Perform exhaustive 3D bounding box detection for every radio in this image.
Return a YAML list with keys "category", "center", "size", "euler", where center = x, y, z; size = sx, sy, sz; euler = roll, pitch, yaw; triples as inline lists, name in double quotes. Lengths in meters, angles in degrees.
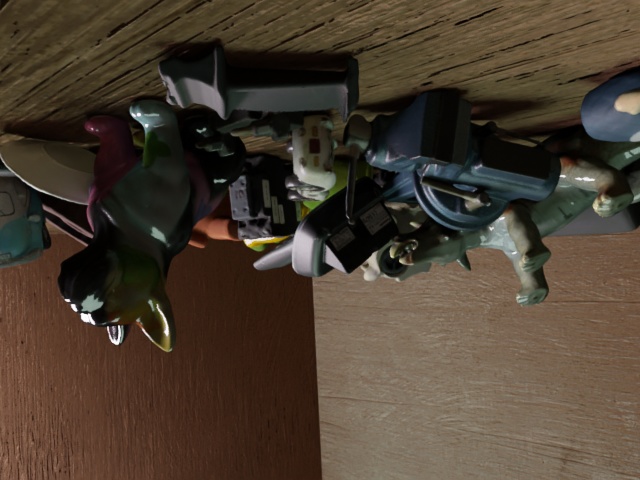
- category: "radio"
  center: [0.368, -0.071, 0.817]
  size: [0.230, 0.073, 0.131]
  euler: [-3, -140, 52]

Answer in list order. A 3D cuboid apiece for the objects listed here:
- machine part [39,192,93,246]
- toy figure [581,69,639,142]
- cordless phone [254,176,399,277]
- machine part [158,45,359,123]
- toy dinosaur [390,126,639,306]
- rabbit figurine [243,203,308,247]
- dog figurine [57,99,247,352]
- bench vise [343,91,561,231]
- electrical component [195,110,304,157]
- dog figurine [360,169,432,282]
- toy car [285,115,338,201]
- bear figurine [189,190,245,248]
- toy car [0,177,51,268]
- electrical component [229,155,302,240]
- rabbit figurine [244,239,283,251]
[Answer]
- category: "machine part"
  center: [-0.376, -0.034, 0.855]
  size: [0.179, 0.056, 0.179]
  euler: [26, 162, 9]
- category: "toy figure"
  center: [0.282, -0.114, 0.407]
  size: [0.064, 0.057, 0.155]
  euler: [-46, -160, -27]
- category: "cordless phone"
  center: [-0.001, -0.003, 0.720]
  size: [0.146, 0.088, 0.184]
  euler: [-36, -171, -36]
- category: "machine part"
  center: [-0.039, -0.107, 0.378]
  size: [0.139, 0.039, 0.084]
  euler: [-1, 173, -11]
- category: "toy dinosaur"
  center: [0.283, -0.063, 0.653]
  size: [0.405, 0.192, 0.131]
  euler: [-36, 137, 18]
- category: "rabbit figurine"
  center: [-0.044, -0.073, 0.914]
  size: [0.162, 0.121, 0.173]
  euler: [-15, -173, 33]
- category: "dog figurine"
  center: [-0.152, -0.009, 0.512]
  size: [0.109, 0.219, 0.191]
  euler: [0, 180, 31]
- category: "bench vise"
  center: [0.117, -0.071, 0.579]
  size: [0.224, 0.128, 0.240]
  euler: [-1, 173, -11]
- category: "electrical component"
  center: [-0.060, -0.100, 0.466]
  size: [0.102, 0.045, 0.078]
  euler: [-4, 177, 40]
- category: "dog figurine"
  center: [0.101, -0.028, 0.852]
  size: [0.172, 0.121, 0.191]
  euler: [-33, -153, -10]
- category: "toy car"
  center: [-0.010, -0.085, 0.591]
  size: [0.056, 0.073, 0.202]
  euler: [-2, 179, -2]
- category: "bear figurine"
  center: [-0.213, -0.053, 0.773]
  size: [0.196, 0.120, 0.132]
  euler: [5, 171, -37]
- category: "toy car"
  center: [-0.409, -0.045, 0.683]
  size: [0.109, 0.162, 0.102]
  euler: [-7, 137, -21]
- category: "electrical component"
  center: [-0.077, -0.058, 0.759]
  size: [0.058, 0.114, 0.134]
  euler: [-8, 176, 23]
- category: "rabbit figurine"
  center: [-0.063, -0.040, 1.130]
  size: [0.170, 0.121, 0.159]
  euler: [10, -159, 36]
